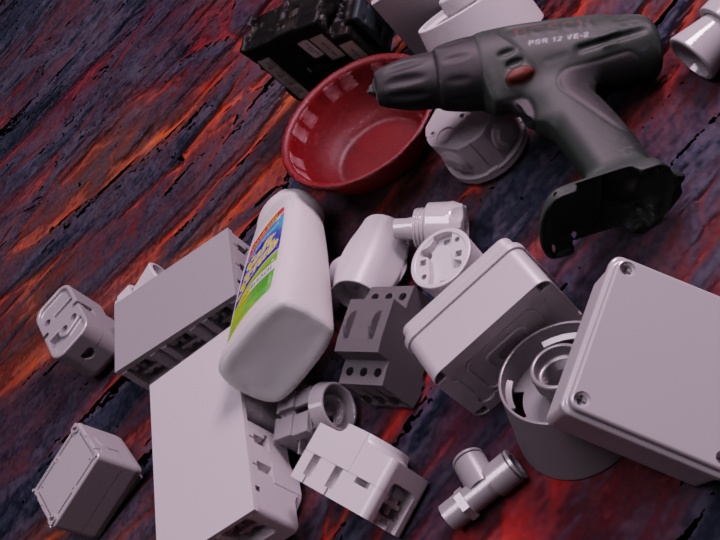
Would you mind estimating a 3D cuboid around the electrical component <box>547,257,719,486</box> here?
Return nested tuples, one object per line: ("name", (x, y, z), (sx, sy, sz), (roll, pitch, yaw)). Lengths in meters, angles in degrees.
("electrical component", (0.187, 0.064, 0.672), (0.109, 0.056, 0.108), (23, 71, 4))

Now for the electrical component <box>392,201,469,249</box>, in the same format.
("electrical component", (0.059, -0.035, 0.902), (0.062, 0.043, 0.043), (-1, 57, 16))

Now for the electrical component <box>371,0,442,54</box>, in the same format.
("electrical component", (0.094, -0.283, 1.033), (0.150, 0.089, 0.061), (-28, 45, 24))

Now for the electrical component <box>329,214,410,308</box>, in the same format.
("electrical component", (0.000, 0.000, 0.935), (0.079, 0.044, 0.077), (-27, 30, 48))

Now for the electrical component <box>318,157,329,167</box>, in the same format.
("electrical component", (-0.041, -0.097, 1.057), (0.061, 0.035, 0.035), (36, 87, 30))

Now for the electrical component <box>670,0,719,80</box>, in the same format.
("electrical component", (0.275, -0.182, 0.829), (0.055, 0.045, 0.045), (-46, 41, 4))

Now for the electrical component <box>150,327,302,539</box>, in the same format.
("electrical component", (-0.115, 0.155, 0.904), (0.105, 0.060, 0.186), (-36, 42, 22))

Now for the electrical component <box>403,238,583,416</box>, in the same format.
("electrical component", (0.098, 0.042, 0.793), (0.113, 0.078, 0.057), (-43, 44, 8))

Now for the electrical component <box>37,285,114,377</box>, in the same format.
("electrical component", (-0.295, 0.067, 1.138), (0.053, 0.059, 0.095), (-47, 41, 3))

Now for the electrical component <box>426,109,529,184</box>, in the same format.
("electrical component", (0.101, -0.119, 0.932), (0.080, 0.051, 0.080), (-23, 47, 28))

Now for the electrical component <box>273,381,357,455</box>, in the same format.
("electrical component", (-0.036, 0.119, 0.879), (0.055, 0.048, 0.066), (-26, 45, 36))

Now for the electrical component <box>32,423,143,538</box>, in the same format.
("electrical component", (-0.255, 0.203, 1.003), (0.096, 0.061, 0.062), (-57, 40, 4))

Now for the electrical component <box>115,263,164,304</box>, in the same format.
("electrical component", (-0.220, 0.027, 1.112), (0.055, 0.045, 0.045), (-45, 41, 6))

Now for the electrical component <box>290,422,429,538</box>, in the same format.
("electrical component", (0.001, 0.154, 0.814), (0.089, 0.050, 0.055), (18, 73, 47))

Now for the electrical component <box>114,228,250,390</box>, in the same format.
("electrical component", (-0.160, 0.043, 1.033), (0.150, 0.062, 0.089), (-32, 43, 19))

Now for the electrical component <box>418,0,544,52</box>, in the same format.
("electrical component", (0.104, -0.226, 0.970), (0.108, 0.060, 0.108), (-31, 16, 10))

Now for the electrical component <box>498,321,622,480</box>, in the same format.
("electrical component", (0.146, 0.086, 0.744), (0.099, 0.064, 0.099), (-20, 39, 17))

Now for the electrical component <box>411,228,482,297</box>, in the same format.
("electrical component", (0.077, 0.002, 0.865), (0.055, 0.047, 0.055), (-23, 47, 27))
